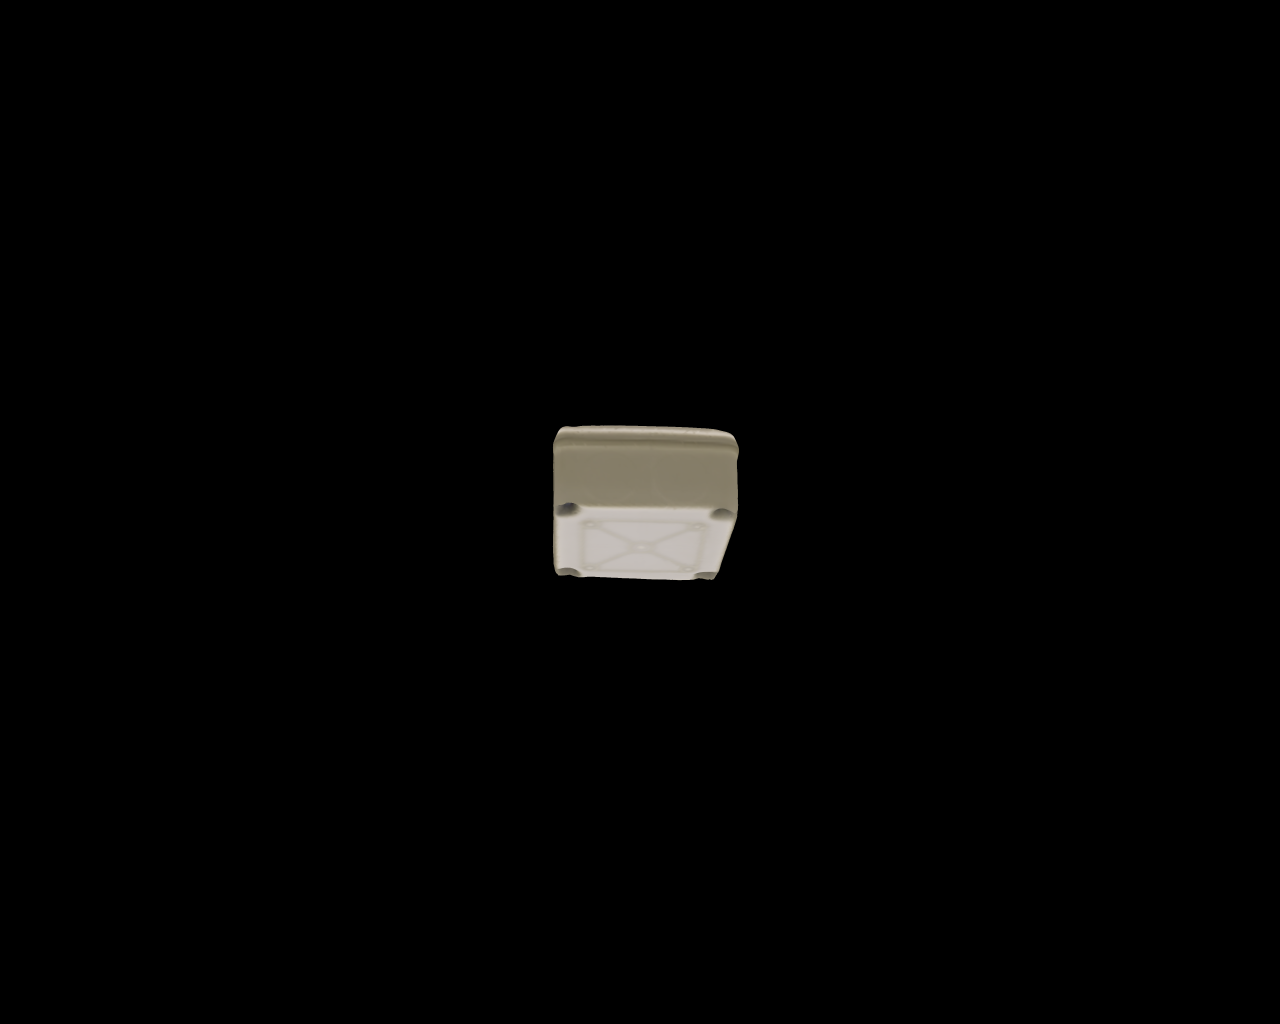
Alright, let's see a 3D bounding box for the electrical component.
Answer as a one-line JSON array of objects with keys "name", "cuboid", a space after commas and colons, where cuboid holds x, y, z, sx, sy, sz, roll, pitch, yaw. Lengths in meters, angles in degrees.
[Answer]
[{"name": "electrical component", "cuboid": [0.001, -0.003, 0.650, 0.109, 0.056, 0.108, 2, -27, -3]}]
